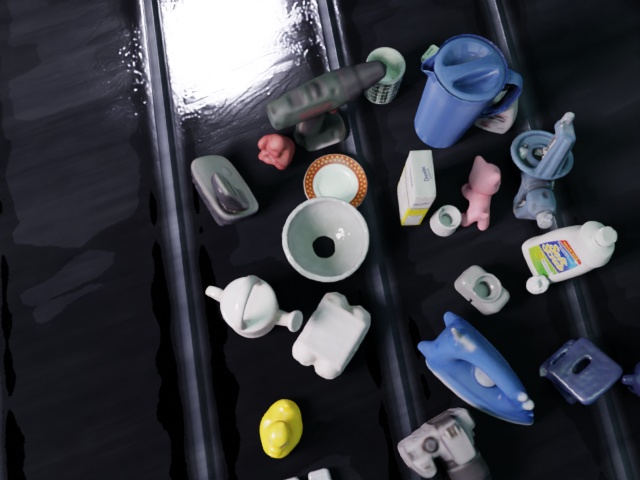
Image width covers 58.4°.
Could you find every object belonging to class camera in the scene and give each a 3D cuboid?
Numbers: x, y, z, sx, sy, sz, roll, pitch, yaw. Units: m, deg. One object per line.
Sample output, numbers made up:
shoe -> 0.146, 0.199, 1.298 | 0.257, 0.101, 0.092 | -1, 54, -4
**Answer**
camera -> 0.233, 0.389, 1.019 | 0.143, 0.101, 0.137 | -29, 79, -9

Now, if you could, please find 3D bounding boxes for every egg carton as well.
egg carton -> 0.024, 0.179, 1.076 | 0.107, 0.069, 0.150 | 31, 77, 5

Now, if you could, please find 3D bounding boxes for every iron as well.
iron -> 0.309, 0.245, 1.037 | 0.258, 0.141, 0.119 | 42, 78, 7

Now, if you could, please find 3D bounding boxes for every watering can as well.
watering can -> -0.118, 0.117, 1.020 | 0.173, 0.194, 0.101 | -2, 76, -3

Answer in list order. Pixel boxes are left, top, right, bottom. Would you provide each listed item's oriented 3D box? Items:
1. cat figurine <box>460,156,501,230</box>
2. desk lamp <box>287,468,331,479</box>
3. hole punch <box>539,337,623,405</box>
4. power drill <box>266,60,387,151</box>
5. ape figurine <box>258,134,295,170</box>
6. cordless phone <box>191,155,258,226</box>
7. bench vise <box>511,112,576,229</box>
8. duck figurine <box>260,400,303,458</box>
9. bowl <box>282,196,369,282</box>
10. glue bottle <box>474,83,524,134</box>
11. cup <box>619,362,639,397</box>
cat figurine -> 0.323, -0.095, 1.132 | 0.067, 0.118, 0.128 | 6, 76, -1
desk lamp -> -0.005, 0.499, 0.923 | 0.118, 0.213, 0.203 | -16, 77, -6
hole punch -> 0.485, 0.245, 1.071 | 0.109, 0.091, 0.101 | -38, 81, -10
power drill -> 0.011, -0.256, 1.109 | 0.230, 0.208, 0.075 | -21, 78, -7
ape figurine -> -0.085, -0.184, 1.147 | 0.076, 0.092, 0.078 | -23, 78, -8
cordless phone -> -0.187, -0.111, 1.077 | 0.094, 0.185, 0.147 | -35, 80, -10
bench vise -> 0.445, -0.137, 1.095 | 0.121, 0.220, 0.207 | -16, 77, -6
duck figurine -> -0.070, 0.340, 1.024 | 0.077, 0.086, 0.104 | 15, 76, 1
bowl -> 0.010, 0.004, 1.115 | 0.167, 0.075, 0.167 | 1, 76, -2
glue bottle -> 0.368, -0.270, 1.148 | 0.078, 0.173, 0.037 | 14, 76, 1
cup -> 0.603, 0.264, 1.070 | 0.118, 0.095, 0.092 | 2, 76, -2
